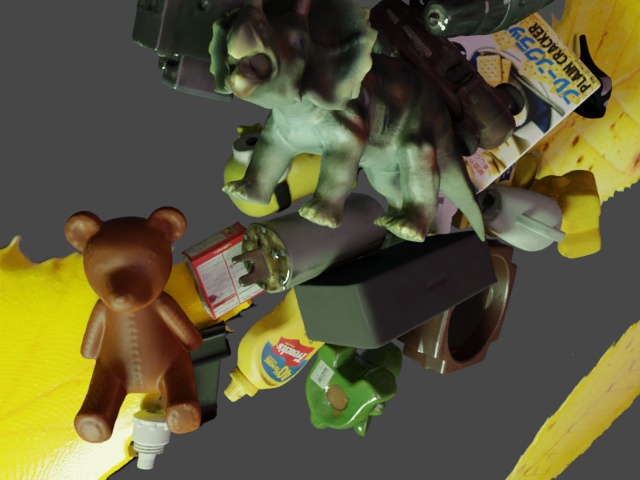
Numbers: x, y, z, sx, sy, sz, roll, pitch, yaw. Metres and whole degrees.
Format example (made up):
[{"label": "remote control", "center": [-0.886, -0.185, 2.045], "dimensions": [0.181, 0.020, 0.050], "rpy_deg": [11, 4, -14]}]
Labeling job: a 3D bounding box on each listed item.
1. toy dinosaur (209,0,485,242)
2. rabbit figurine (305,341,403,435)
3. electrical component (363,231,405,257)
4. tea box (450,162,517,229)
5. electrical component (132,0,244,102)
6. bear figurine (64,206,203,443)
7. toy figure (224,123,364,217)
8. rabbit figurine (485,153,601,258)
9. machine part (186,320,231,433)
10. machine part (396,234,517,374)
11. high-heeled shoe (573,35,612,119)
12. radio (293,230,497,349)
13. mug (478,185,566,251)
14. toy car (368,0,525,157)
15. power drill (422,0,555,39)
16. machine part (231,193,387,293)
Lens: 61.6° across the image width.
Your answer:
[{"label": "toy dinosaur", "center": [0.049, -0.104, 0.488], "dimensions": [0.404, 0.131, 0.192], "rpy_deg": [6, 102, -45]}, {"label": "rabbit figurine", "center": [0.067, 0.213, 0.793], "dimensions": [0.170, 0.121, 0.159], "rpy_deg": [-11, 126, -53]}, {"label": "electrical component", "center": [0.103, 0.004, 0.758], "dimensions": [0.094, 0.021, 0.063], "rpy_deg": [-4, 118, -39]}, {"label": "tea box", "center": [0.221, -0.109, 0.754], "dimensions": [0.098, 0.068, 0.169], "rpy_deg": [-15, 123, -31]}, {"label": "electrical component", "center": [-0.090, -0.190, 0.457], "dimensions": [0.115, 0.058, 0.134], "rpy_deg": [1, 114, -38]}, {"label": "bear figurine", "center": [-0.172, 0.074, 0.501], "dimensions": [0.120, 0.132, 0.195], "rpy_deg": [-1, 126, -12]}, {"label": "toy figure", "center": [-0.014, -0.082, 0.569], "dimensions": [0.180, 0.082, 0.089], "rpy_deg": [-24, 127, -30]}, {"label": "rabbit figurine", "center": [0.333, -0.059, 0.832], "dimensions": [0.121, 0.173, 0.162], "rpy_deg": [52, 35, -45]}, {"label": "machine part", "center": [-0.143, 0.162, 0.641], "dimensions": [0.084, 0.039, 0.138], "rpy_deg": [-15, 123, -39]}, {"label": "machine part", "center": [0.213, 0.093, 0.833], "dimensions": [0.201, 0.087, 0.201], "rpy_deg": [-1, 108, -46]}, {"label": "high-heeled shoe", "center": [0.364, -0.201, 0.788], "dimensions": [0.249, 0.086, 0.145], "rpy_deg": [-41, 122, -33]}, {"label": "radio", "center": [0.089, 0.052, 0.635], "dimensions": [0.229, 0.131, 0.073], "rpy_deg": [-17, 95, -38]}, {"label": "mug", "center": [0.267, -0.029, 0.722], "dimensions": [0.107, 0.110, 0.080], "rpy_deg": [15, 112, -29]}, {"label": "toy car", "center": [0.129, -0.180, 0.566], "dimensions": [0.089, 0.202, 0.053], "rpy_deg": [-38, 177, -11]}, {"label": "power drill", "center": [0.206, -0.288, 0.502], "dimensions": [0.232, 0.086, 0.207], "rpy_deg": [-28, 152, -44]}, {"label": "machine part", "center": [-0.001, -0.002, 0.608], "dimensions": [0.243, 0.079, 0.079], "rpy_deg": [-21, 128, -43]}]
